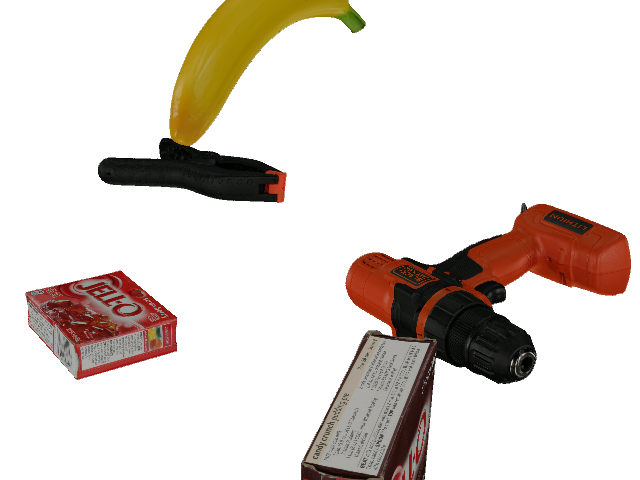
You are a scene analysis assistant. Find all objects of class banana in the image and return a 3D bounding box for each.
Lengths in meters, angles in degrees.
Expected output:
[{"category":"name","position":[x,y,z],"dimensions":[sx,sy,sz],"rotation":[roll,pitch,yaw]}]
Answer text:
[{"category":"banana","position":[-0.036,-0.134,0.695],"dimensions":[0.037,0.069,0.197],"rotation":[-9,24,49]}]

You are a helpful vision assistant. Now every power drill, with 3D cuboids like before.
[{"category":"power drill","position":[0.138,0.034,0.789],"dimensions":[0.187,0.057,0.185],"rotation":[-17,28,-29]}]

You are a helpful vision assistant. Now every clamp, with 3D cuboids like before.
[{"category":"clamp","position":[-0.117,-0.062,0.993],"dimensions":[0.172,0.039,0.120],"rotation":[13,26,30]}]

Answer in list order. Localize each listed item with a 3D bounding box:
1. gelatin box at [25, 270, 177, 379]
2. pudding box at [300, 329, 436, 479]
[{"category":"gelatin box","position":[-0.149,0.054,0.723],"dimensions":[0.073,0.030,0.089],"rotation":[-13,28,-32]},{"category":"pudding box","position":[0.022,0.106,0.475],"dimensions":[0.039,0.090,0.113],"rotation":[9,27,12]}]
